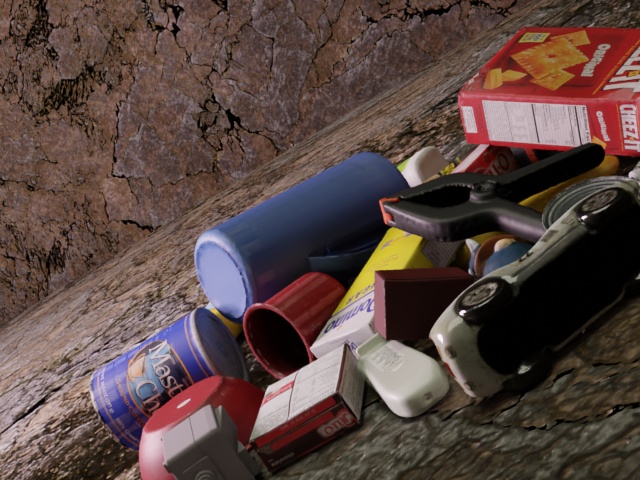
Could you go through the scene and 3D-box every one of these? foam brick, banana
[{"bbox_3d":[0.087,0.053,0.901,0.078,0.053,0.051,-1,8,-9],"label":"foam brick"},{"bbox_3d":[0.205,-0.025,1.030,0.198,0.037,0.069,-32,11,8],"label":"banana"}]

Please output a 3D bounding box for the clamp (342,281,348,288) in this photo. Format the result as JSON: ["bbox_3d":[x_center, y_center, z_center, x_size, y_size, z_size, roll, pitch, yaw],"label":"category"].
[{"bbox_3d":[-0.021,0.069,1.257,0.120,0.039,0.171,-11,12,10],"label":"clamp"}]

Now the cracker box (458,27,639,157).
[{"bbox_3d":[0.278,-0.164,1.128,0.214,0.072,0.164,9,40,39],"label":"cracker box"}]

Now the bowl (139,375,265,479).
[{"bbox_3d":[-0.116,0.178,1.020,0.162,0.055,0.162,-32,10,6],"label":"bowl"}]

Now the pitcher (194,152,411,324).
[{"bbox_3d":[-0.008,0.001,1.178,0.242,0.145,0.149,-26,-17,-34],"label":"pitcher"}]

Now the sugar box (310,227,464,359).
[{"bbox_3d":[0.068,0.045,1.015,0.094,0.048,0.176,-29,18,49],"label":"sugar box"}]

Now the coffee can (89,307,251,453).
[{"bbox_3d":[-0.161,0.151,1.148,0.140,0.103,0.102,-31,10,12],"label":"coffee can"}]

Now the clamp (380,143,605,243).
[{"bbox_3d":[0.157,-0.028,0.969,0.210,0.036,0.164,-8,31,15],"label":"clamp"}]

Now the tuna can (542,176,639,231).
[{"bbox_3d":[0.223,-0.013,0.850,0.086,0.033,0.086,-18,31,11],"label":"tuna can"}]

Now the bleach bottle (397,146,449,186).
[{"bbox_3d":[0.061,-0.036,1.456,0.251,0.068,0.102,-30,11,32],"label":"bleach bottle"}]

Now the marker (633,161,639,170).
[{"bbox_3d":[0.296,-0.062,0.974,0.020,0.020,0.120,-24,14,43],"label":"marker"}]

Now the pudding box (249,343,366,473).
[{"bbox_3d":[-0.008,0.141,0.909,0.090,0.039,0.113,-30,13,13],"label":"pudding box"}]

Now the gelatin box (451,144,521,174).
[{"bbox_3d":[0.186,-0.062,1.159,0.030,0.073,0.089,-21,16,48],"label":"gelatin box"}]

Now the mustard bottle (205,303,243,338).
[{"bbox_3d":[-0.134,0.111,1.371,0.096,0.058,0.191,-30,11,36],"label":"mustard bottle"}]

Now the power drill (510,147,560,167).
[{"bbox_3d":[0.281,-0.139,1.278,0.185,0.057,0.187,-23,17,29],"label":"power drill"}]

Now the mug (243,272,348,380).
[{"bbox_3d":[-0.017,0.092,1.065,0.081,0.093,0.117,-35,-27,-37],"label":"mug"}]

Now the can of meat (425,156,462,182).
[{"bbox_3d":[0.148,-0.048,1.259,0.084,0.057,0.102,-34,10,9],"label":"can of meat"}]
